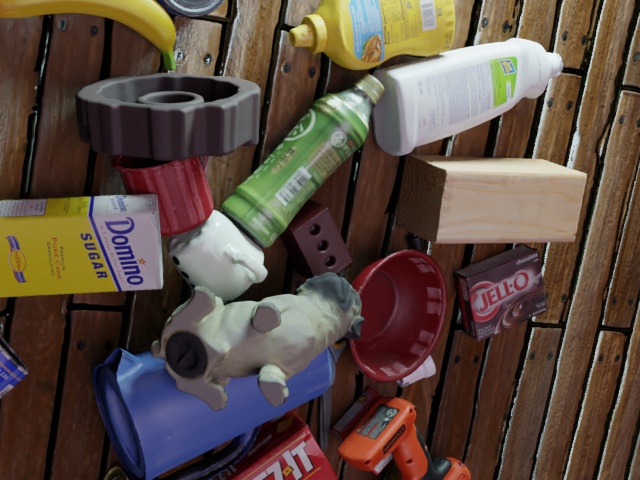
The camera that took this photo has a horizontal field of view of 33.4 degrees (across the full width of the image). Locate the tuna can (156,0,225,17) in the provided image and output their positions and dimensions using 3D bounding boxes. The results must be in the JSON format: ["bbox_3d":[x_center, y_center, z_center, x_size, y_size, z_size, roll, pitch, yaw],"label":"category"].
[{"bbox_3d":[-0.132,-0.268,1.076,0.086,0.034,0.086,-8,108,-26],"label":"tuna can"}]

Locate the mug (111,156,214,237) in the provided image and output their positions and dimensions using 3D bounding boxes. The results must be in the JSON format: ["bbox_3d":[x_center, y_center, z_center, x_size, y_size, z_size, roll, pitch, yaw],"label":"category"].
[{"bbox_3d":[-0.152,-0.062,1.101,0.117,0.093,0.081,-52,136,-50],"label":"mug"}]

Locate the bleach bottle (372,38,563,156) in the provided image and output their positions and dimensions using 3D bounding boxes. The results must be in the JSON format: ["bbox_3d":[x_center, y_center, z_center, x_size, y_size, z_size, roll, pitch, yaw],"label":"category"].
[{"bbox_3d":[0.181,-0.176,1.254,0.250,0.068,0.102,-16,113,-26],"label":"bleach bottle"}]

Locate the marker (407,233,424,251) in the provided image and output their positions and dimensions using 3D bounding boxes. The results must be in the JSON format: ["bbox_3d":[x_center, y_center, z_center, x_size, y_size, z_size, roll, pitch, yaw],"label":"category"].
[{"bbox_3d":[0.126,0.044,1.311,0.020,0.020,0.121,-22,114,-21],"label":"marker"}]

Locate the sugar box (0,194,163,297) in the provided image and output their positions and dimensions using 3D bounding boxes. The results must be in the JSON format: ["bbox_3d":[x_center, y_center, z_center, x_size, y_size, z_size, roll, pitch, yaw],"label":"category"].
[{"bbox_3d":[-0.244,0.006,1.044,0.176,0.048,0.093,-2,124,-3],"label":"sugar box"}]

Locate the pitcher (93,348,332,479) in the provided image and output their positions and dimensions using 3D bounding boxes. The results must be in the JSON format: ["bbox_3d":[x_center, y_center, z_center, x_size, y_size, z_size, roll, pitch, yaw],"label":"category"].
[{"bbox_3d":[-0.112,0.168,1.162,0.242,0.149,0.145,-19,69,-26],"label":"pitcher"}]

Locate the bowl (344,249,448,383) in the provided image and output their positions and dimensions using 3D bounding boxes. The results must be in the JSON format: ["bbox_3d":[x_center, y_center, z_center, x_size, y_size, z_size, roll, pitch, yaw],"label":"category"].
[{"bbox_3d":[0.077,0.084,1.265,0.161,0.055,0.162,-13,111,-38],"label":"bowl"}]

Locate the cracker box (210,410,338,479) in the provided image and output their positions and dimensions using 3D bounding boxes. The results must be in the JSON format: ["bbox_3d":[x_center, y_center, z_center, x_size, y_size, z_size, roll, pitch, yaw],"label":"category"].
[{"bbox_3d":[-0.047,0.333,1.271,0.164,0.072,0.213,-35,117,-16],"label":"cracker box"}]

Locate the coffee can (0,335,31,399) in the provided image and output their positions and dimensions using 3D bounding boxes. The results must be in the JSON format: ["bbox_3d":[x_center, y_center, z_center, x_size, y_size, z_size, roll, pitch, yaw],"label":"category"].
[{"bbox_3d":[-0.367,0.138,1.026,0.140,0.103,0.102,-42,119,-12],"label":"coffee can"}]

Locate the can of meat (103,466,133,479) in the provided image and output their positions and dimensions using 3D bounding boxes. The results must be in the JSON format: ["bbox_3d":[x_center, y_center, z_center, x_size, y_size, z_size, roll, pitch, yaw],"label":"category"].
[{"bbox_3d":[-0.211,0.314,1.187,0.083,0.058,0.102,30,90,-33],"label":"can of meat"}]

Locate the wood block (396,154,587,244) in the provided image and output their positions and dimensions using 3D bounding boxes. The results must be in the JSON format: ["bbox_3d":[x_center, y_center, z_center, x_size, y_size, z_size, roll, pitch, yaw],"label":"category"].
[{"bbox_3d":[0.206,-0.049,1.286,0.205,0.091,0.090,0,105,-28],"label":"wood block"}]

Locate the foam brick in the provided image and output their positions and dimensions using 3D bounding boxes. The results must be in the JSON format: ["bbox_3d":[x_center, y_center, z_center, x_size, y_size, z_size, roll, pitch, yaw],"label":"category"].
[{"bbox_3d":[-0.008,0.001,1.209,0.053,0.051,0.078,-35,117,-16],"label":"foam brick"}]

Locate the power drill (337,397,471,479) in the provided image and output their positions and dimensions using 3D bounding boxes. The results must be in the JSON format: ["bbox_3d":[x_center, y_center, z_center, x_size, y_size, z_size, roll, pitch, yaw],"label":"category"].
[{"bbox_3d":[0.094,0.298,1.294,0.184,0.057,0.187,-48,125,-28],"label":"power drill"}]

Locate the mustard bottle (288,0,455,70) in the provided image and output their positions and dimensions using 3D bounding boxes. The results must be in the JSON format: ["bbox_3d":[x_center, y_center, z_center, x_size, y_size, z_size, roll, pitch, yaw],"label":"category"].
[{"bbox_3d":[0.054,-0.238,1.169,0.191,0.058,0.096,-16,111,-24],"label":"mustard bottle"}]

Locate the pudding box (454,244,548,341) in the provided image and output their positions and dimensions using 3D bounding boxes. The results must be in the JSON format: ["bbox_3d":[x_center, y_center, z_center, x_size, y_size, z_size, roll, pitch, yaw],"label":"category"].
[{"bbox_3d":[0.231,0.066,1.362,0.113,0.039,0.090,-22,113,-21],"label":"pudding box"}]

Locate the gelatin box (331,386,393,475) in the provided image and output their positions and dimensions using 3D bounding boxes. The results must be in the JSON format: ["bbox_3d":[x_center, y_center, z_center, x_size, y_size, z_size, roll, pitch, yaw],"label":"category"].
[{"bbox_3d":[0.067,0.238,1.330,0.073,0.030,0.089,-46,121,-11],"label":"gelatin box"}]

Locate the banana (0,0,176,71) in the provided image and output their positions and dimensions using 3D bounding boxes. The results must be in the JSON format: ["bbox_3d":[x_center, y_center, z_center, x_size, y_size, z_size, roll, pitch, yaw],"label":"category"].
[{"bbox_3d":[-0.218,-0.223,1.040,0.197,0.037,0.069,14,96,-31],"label":"banana"}]

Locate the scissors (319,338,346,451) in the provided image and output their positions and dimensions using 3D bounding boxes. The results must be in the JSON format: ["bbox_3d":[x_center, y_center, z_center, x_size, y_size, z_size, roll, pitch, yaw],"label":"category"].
[{"bbox_3d":[-0.006,0.155,1.273,0.096,0.016,0.202,11,98,-32],"label":"scissors"}]
